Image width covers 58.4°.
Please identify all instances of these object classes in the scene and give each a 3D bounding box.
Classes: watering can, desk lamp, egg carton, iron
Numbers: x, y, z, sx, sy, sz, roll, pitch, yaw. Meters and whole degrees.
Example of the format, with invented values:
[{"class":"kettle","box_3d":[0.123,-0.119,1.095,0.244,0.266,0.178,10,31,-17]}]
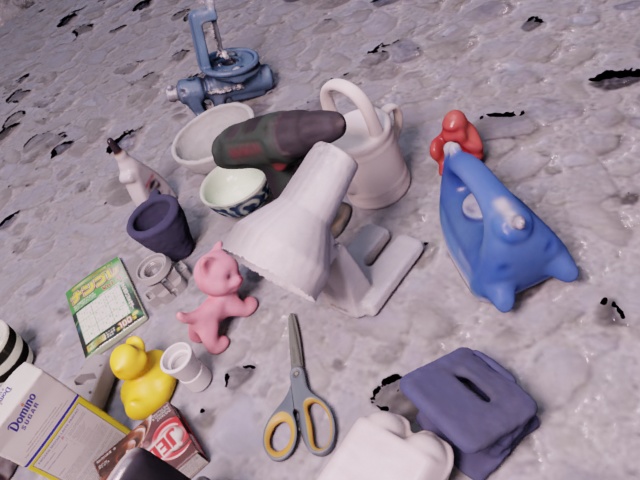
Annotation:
[{"class":"watering can","box_3d":[0.053,-0.137,0.808,0.100,0.195,0.173,5,52,31]},{"class":"desk lamp","box_3d":[0.006,0.002,0.687,0.117,0.214,0.203,21,62,39]},{"class":"egg carton","box_3d":[0.054,0.240,0.545,0.107,0.070,0.150,19,61,39]},{"class":"iron","box_3d":[0.193,-0.045,0.688,0.118,0.142,0.257,-26,43,3]}]

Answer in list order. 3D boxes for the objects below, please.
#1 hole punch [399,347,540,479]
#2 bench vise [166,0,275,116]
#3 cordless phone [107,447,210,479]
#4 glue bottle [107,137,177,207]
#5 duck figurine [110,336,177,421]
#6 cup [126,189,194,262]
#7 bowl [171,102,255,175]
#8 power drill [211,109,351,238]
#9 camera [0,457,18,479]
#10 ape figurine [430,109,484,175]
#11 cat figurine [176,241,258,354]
[{"class":"hole punch","box_3d":[0.145,0.157,0.560,0.101,0.091,0.108,-40,44,-11]},{"class":"bench vise","box_3d":[-0.215,-0.344,1.122,0.207,0.220,0.121,-38,44,-10]},{"class":"cordless phone","box_3d":[-0.166,0.279,0.538,0.093,0.186,0.148,11,56,35]},{"class":"glue bottle","box_3d":[-0.312,-0.107,0.984,0.037,0.174,0.078,-9,47,20]},{"class":"duck figurine","box_3d":[-0.239,0.175,0.746,0.077,0.086,0.104,-18,44,12]},{"class":"cup","box_3d":[-0.249,-0.020,0.927,0.091,0.095,0.117,-24,43,6]},{"class":"bowl","box_3d":[-0.181,-0.173,1.051,0.167,0.075,0.167,-14,45,15]},{"class":"power drill","box_3d":[-0.035,-0.094,0.803,0.228,0.209,0.076,6,53,31]},{"class":"camera","box_3d":[-0.481,0.278,0.764,0.136,0.101,0.143,11,56,35]},{"class":"ape figurine","box_3d":[0.195,-0.145,0.817,0.077,0.092,0.076,25,64,41]},{"class":"cat figurine","box_3d":[-0.145,0.070,0.773,0.067,0.118,0.128,15,58,37]}]
